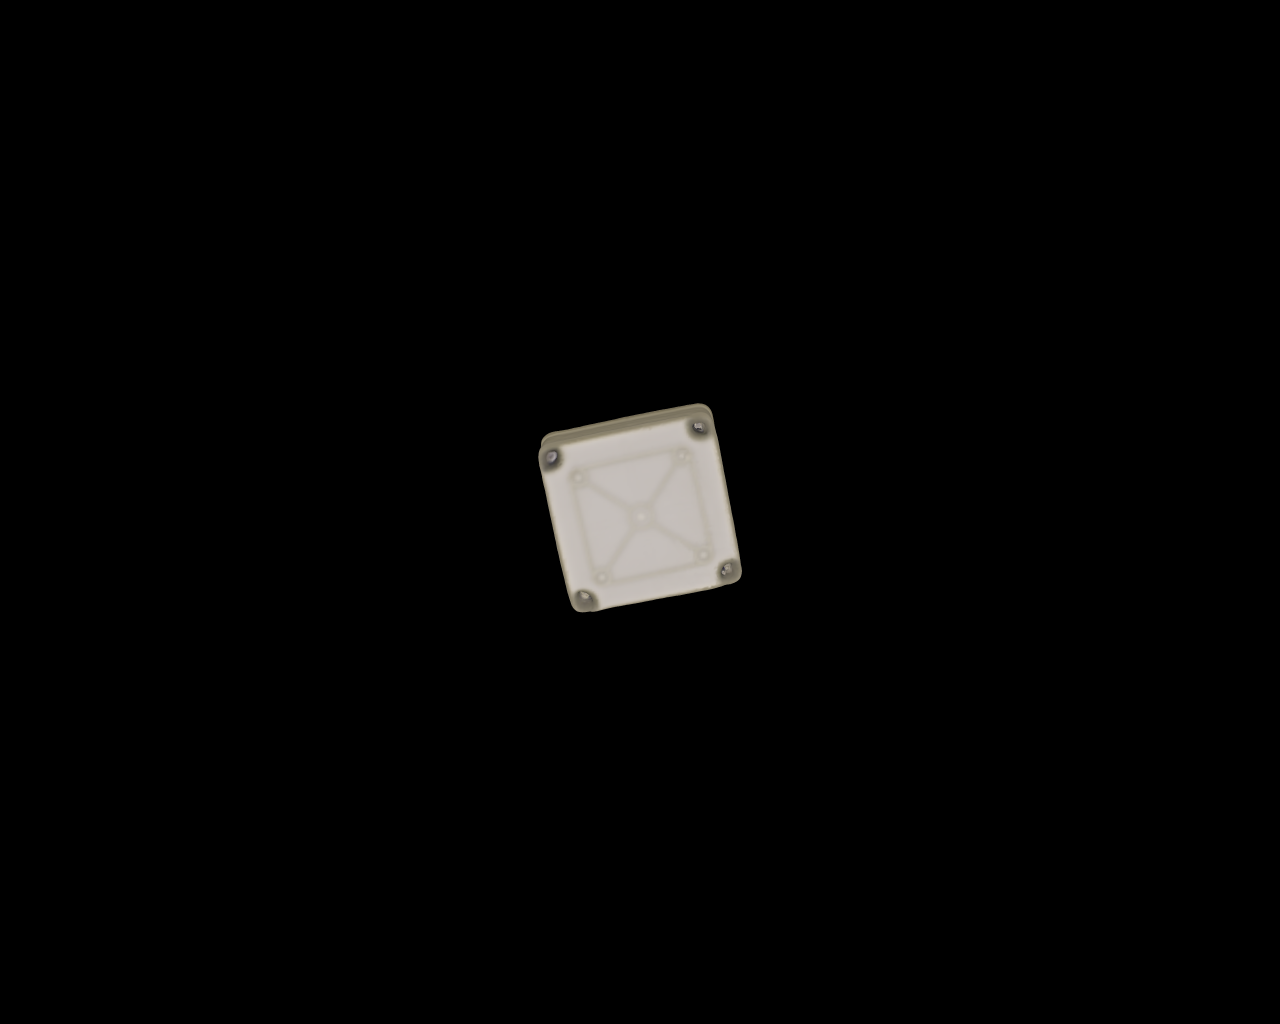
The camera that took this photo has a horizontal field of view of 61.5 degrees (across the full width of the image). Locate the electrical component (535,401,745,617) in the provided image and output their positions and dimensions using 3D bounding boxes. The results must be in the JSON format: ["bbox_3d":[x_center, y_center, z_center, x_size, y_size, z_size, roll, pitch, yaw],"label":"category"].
[{"bbox_3d":[0.001,-0.003,0.650,0.109,0.108,0.056,-11,11,2],"label":"electrical component"}]
